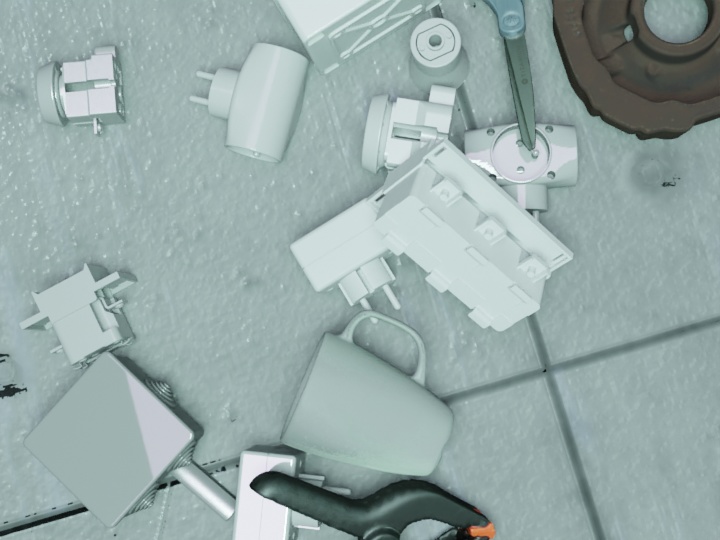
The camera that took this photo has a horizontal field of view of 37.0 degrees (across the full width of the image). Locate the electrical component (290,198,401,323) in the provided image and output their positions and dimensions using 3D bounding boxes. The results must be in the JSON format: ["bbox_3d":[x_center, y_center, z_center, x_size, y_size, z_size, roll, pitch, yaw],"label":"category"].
[{"bbox_3d":[0.000,0.000,0.762,0.066,0.047,0.076,-32,83,3],"label":"electrical component"}]

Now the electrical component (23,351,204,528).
[{"bbox_3d":[-0.171,0.118,0.761,0.100,0.048,0.099,42,89,7],"label":"electrical component"}]

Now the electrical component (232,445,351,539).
[{"bbox_3d":[-0.045,0.161,0.756,0.077,0.047,0.065,5,86,7],"label":"electrical component"}]

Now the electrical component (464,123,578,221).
[{"bbox_3d":[0.113,-0.061,0.756,0.077,0.044,0.079,-2,86,6],"label":"electrical component"}]

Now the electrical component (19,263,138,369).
[{"bbox_3d":[-0.199,0.035,0.785,0.081,0.042,0.063,-28,84,4],"label":"electrical component"}]

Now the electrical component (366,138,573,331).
[{"bbox_3d":[0.070,-0.020,0.720,0.121,0.063,0.079,40,132,-17],"label":"electrical component"}]

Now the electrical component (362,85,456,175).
[{"bbox_3d":[0.033,-0.093,0.761,0.057,0.058,0.078,10,87,4],"label":"electrical component"}]

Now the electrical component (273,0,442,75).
[{"bbox_3d":[-0.001,-0.195,0.747,0.109,0.109,0.056,-31,86,3],"label":"electrical component"}]

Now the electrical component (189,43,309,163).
[{"bbox_3d":[-0.085,-0.125,0.783,0.079,0.043,0.077,15,87,8],"label":"electrical component"}]

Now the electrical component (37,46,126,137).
[{"bbox_3d":[-0.206,-0.131,0.797,0.055,0.048,0.066,-5,85,-2],"label":"electrical component"}]

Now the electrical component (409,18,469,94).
[{"bbox_3d":[0.055,-0.152,0.758,0.044,0.065,0.044,0,86,6],"label":"electrical component"}]
